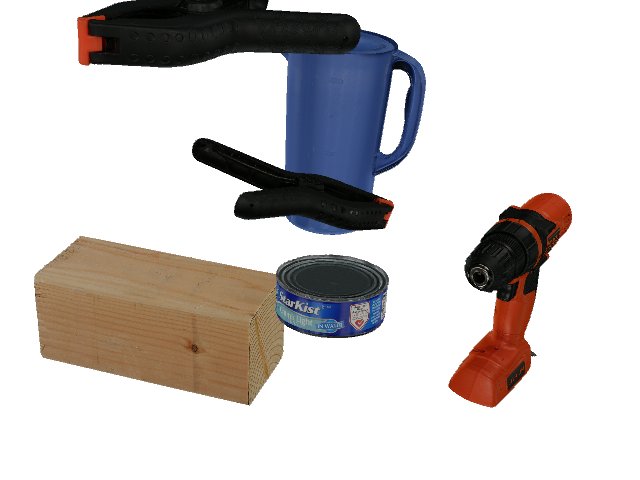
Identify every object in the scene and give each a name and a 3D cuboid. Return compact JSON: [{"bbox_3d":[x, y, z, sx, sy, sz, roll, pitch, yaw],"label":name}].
[{"bbox_3d":[-0.017,-0.042,1.059,0.209,0.036,0.165,15,20,-21],"label":"clamp"},{"bbox_3d":[0.027,-0.133,1.311,0.144,0.243,0.149,-8,27,-28],"label":"pitcher"},{"bbox_3d":[0.008,0.042,0.812,0.086,0.034,0.086,3,21,-1],"label":"tuna can"},{"bbox_3d":[0.173,0.060,1.003,0.057,0.188,0.184,25,31,25],"label":"power drill"},{"bbox_3d":[-0.074,-0.137,0.670,0.171,0.039,0.120,-7,21,-26],"label":"clamp"},{"bbox_3d":[-0.144,0.070,0.970,0.206,0.091,0.090,11,29,15],"label":"wood block"}]
